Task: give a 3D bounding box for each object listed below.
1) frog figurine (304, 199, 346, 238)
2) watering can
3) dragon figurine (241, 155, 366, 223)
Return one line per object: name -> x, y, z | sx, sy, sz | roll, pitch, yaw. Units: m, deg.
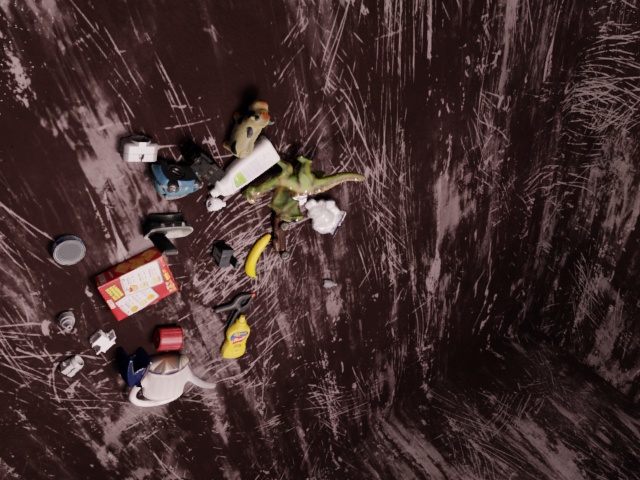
frog figurine -> 0.006, -0.100, 1.985 | 0.159, 0.125, 0.135 | 28, 114, -10
watering can -> -0.548, 0.526, 1.964 | 0.349, 0.105, 0.220 | -5, 122, -36
dragon figurine -> -0.067, -0.156, 1.723 | 0.119, 0.411, 0.248 | 76, 26, -58
